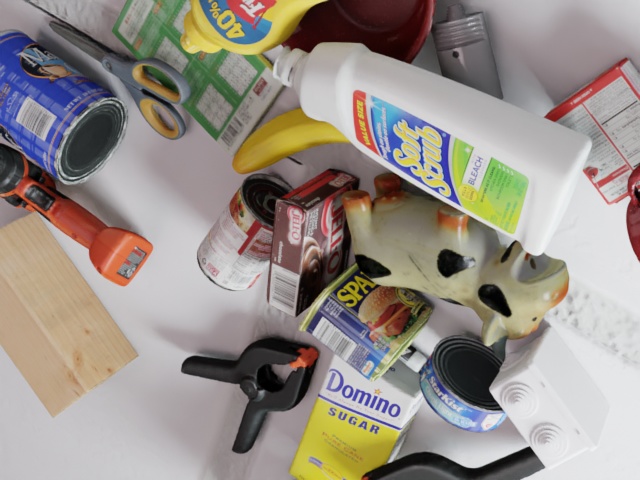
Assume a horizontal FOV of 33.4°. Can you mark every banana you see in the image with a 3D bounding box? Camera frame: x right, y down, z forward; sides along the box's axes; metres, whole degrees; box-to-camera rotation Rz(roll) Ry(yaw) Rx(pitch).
[{"bbox_3d":[0.003,-0.090,0.943,0.198,0.037,0.069,5,75,36],"label":"banana"}]

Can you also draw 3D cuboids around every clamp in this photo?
[{"bbox_3d":[-0.074,0.144,1.118,0.120,0.039,0.172,47,125,0],"label":"clamp"},{"bbox_3d":[0.138,0.255,1.004,0.210,0.036,0.164,-3,111,19],"label":"clamp"}]

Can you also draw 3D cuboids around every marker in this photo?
[{"bbox_3d":[0.072,0.099,1.009,0.121,0.020,0.020,38,128,14],"label":"marker"}]

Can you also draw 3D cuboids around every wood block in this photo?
[{"bbox_3d":[-0.315,0.084,1.221,0.091,0.090,0.206,-36,90,40],"label":"wood block"}]

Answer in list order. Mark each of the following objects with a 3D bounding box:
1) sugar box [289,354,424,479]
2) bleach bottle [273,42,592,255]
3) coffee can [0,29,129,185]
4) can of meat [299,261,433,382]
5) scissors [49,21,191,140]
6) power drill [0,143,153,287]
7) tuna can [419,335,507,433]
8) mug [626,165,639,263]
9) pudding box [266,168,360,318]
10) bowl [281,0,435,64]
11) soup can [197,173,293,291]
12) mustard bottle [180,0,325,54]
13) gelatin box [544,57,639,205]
[{"bbox_3d":[0.036,0.187,1.057,0.093,0.048,0.176,30,127,18],"label":"sugar box"},{"bbox_3d":[0.077,-0.085,0.833,0.251,0.068,0.103,26,143,15],"label":"bleach bottle"},{"bbox_3d":[-0.281,-0.136,1.085,0.140,0.102,0.103,34,127,16],"label":"coffee can"},{"bbox_3d":[0.044,0.070,0.962,0.084,0.101,0.058,38,129,11],"label":"can of meat"},{"bbox_3d":[-0.199,-0.159,1.072,0.202,0.016,0.096,22,137,37],"label":"scissors"},{"bbox_3d":[-0.270,-0.032,1.099,0.188,0.184,0.057,36,87,12],"label":"power drill"},{"bbox_3d":[0.131,0.126,0.938,0.086,0.086,0.034,37,129,14],"label":"tuna can"},{"bbox_3d":[0.269,-0.019,0.768,0.117,0.093,0.082,36,139,-23],"label":"mug"},{"bbox_3d":[-0.006,0.001,0.971,0.039,0.089,0.113,25,124,24],"label":"pudding box"},{"bbox_3d":[0.032,-0.208,0.868,0.162,0.055,0.162,15,119,28],"label":"bowl"},{"bbox_3d":[-0.068,-0.006,1.023,0.068,0.068,0.102,46,129,8],"label":"soup can"},{"bbox_3d":[-0.050,-0.204,0.852,0.192,0.058,0.096,-30,93,41],"label":"mustard bottle"},{"bbox_3d":[0.227,-0.081,0.811,0.073,0.030,0.089,-37,91,39],"label":"gelatin box"}]
